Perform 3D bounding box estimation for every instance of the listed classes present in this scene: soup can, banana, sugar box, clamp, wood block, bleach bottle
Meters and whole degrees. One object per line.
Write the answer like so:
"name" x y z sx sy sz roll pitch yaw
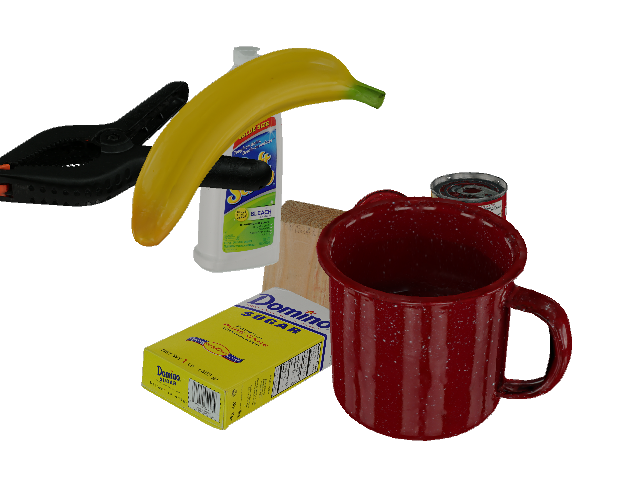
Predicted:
"soup can" 0.133 -0.002 0.959 0.068 0.102 0.068 -3 23 1
"banana" -0.049 -0.071 0.657 0.197 0.070 0.037 -35 -23 -26
"sugar box" -0.060 0.096 0.927 0.093 0.048 0.175 23 31 30
"clamp" -0.153 -0.063 0.840 0.209 0.036 0.165 -21 42 -32
"wood block" -0.026 0.061 1.454 0.090 0.206 0.090 12 21 11
"bleach bottle" -0.093 -0.094 1.219 0.102 0.251 0.068 -8 21 -26

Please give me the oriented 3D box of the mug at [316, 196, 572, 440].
"mug" 0.056 0.039 0.486 0.117 0.081 0.093 12 32 22

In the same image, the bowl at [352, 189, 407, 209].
"bowl" 0.099 0.019 1.213 0.161 0.162 0.055 0 -6 -42
